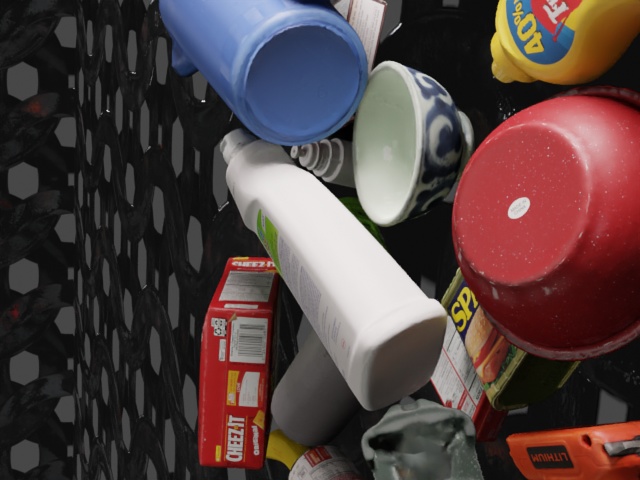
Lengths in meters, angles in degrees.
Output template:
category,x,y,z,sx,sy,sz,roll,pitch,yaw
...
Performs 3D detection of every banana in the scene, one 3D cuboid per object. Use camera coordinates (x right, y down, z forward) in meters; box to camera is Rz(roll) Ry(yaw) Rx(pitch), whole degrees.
category,x,y,z,sx,sy,sz,roll,pitch,yaw
banana,-0.019,0.241,1.096,0.198,0.037,0.070,30,104,61

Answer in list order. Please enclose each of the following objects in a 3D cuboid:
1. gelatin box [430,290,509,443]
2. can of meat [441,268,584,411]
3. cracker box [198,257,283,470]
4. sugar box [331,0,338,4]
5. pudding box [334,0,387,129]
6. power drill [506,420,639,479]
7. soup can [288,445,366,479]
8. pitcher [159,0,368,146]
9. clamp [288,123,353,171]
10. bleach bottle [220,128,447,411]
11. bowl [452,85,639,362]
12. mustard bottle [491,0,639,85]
category,x,y,z,sx,sy,sz,roll,pitch,yaw
gelatin box,0.110,0.090,0.769,0.089,0.030,0.073,-116,33,-47
can of meat,0.128,0.048,0.681,0.102,0.057,0.084,111,147,-45
cracker box,-0.080,0.121,1.117,0.213,0.072,0.164,-88,2,-78
sugar box,-0.012,-0.257,1.038,0.176,0.048,0.093,149,117,-65
pudding box,0.013,-0.152,0.939,0.090,0.039,0.113,-16,60,60
power drill,0.159,0.201,0.614,0.185,0.057,0.187,149,114,-63
soup can,0.018,0.239,0.969,0.102,0.068,0.068,-138,50,-63
pitcher,-0.041,-0.179,0.877,0.243,0.144,0.149,-123,27,-57
clamp,-0.005,-0.104,1.039,0.172,0.039,0.120,-165,77,-69
bleach bottle,-0.005,0.001,0.787,0.251,0.068,0.102,54,157,32
bowl,0.127,-0.015,0.597,0.162,0.055,0.162,-16,68,45
mustard bottle,0.150,-0.144,0.606,0.192,0.058,0.096,131,132,-61
